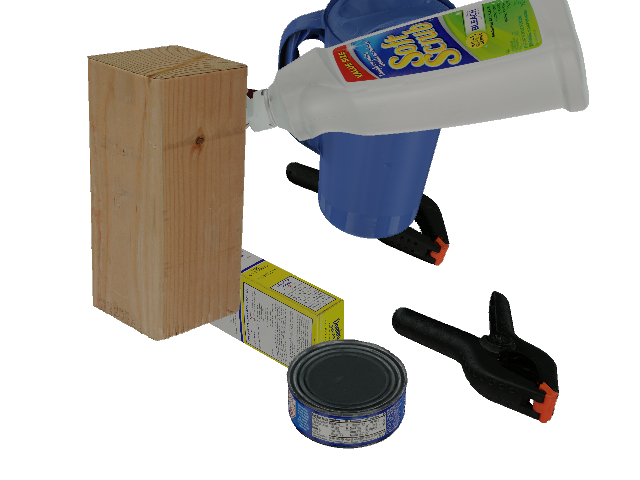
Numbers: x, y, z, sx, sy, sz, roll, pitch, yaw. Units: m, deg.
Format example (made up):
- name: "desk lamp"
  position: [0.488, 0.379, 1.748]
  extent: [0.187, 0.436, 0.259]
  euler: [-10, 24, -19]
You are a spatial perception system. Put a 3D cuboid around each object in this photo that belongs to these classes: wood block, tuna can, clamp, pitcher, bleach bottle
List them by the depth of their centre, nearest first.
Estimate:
- name: "tuna can"
  position: [0.019, 0.109, 0.763]
  extent: [0.086, 0.034, 0.086]
  euler: [0, 31, 0]
- name: "bleach bottle"
  position: [0.065, -0.119, 0.801]
  extent: [0.251, 0.102, 0.068]
  euler: [-12, -43, 11]
- name: "wood block"
  position: [-0.120, -0.040, 0.840]
  extent: [0.090, 0.206, 0.090]
  euler: [22, 28, 38]
- name: "clamp"
  position: [0.157, 0.095, 0.934]
  extent: [0.120, 0.039, 0.172]
  euler: [-19, 39, -29]
- name: "pitcher"
  position: [0.049, -0.122, 1.056]
  extent: [0.144, 0.243, 0.149]
  euler: [-32, 56, -33]
- name: "clamp"
  position: [0.068, -0.046, 1.263]
  extent: [0.164, 0.036, 0.210]
  euler: [-16, 52, -29]

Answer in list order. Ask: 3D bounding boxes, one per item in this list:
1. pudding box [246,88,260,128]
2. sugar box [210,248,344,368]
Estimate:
- name: "pudding box"
  position: [-0.130, -0.150, 1.252]
  extent: [0.090, 0.039, 0.113]
  euler: [9, 30, 13]
- name: "sugar box"
  position: [-0.053, 0.074, 1.125]
  extent: [0.048, 0.093, 0.176]
  euler: [-27, 41, -37]
